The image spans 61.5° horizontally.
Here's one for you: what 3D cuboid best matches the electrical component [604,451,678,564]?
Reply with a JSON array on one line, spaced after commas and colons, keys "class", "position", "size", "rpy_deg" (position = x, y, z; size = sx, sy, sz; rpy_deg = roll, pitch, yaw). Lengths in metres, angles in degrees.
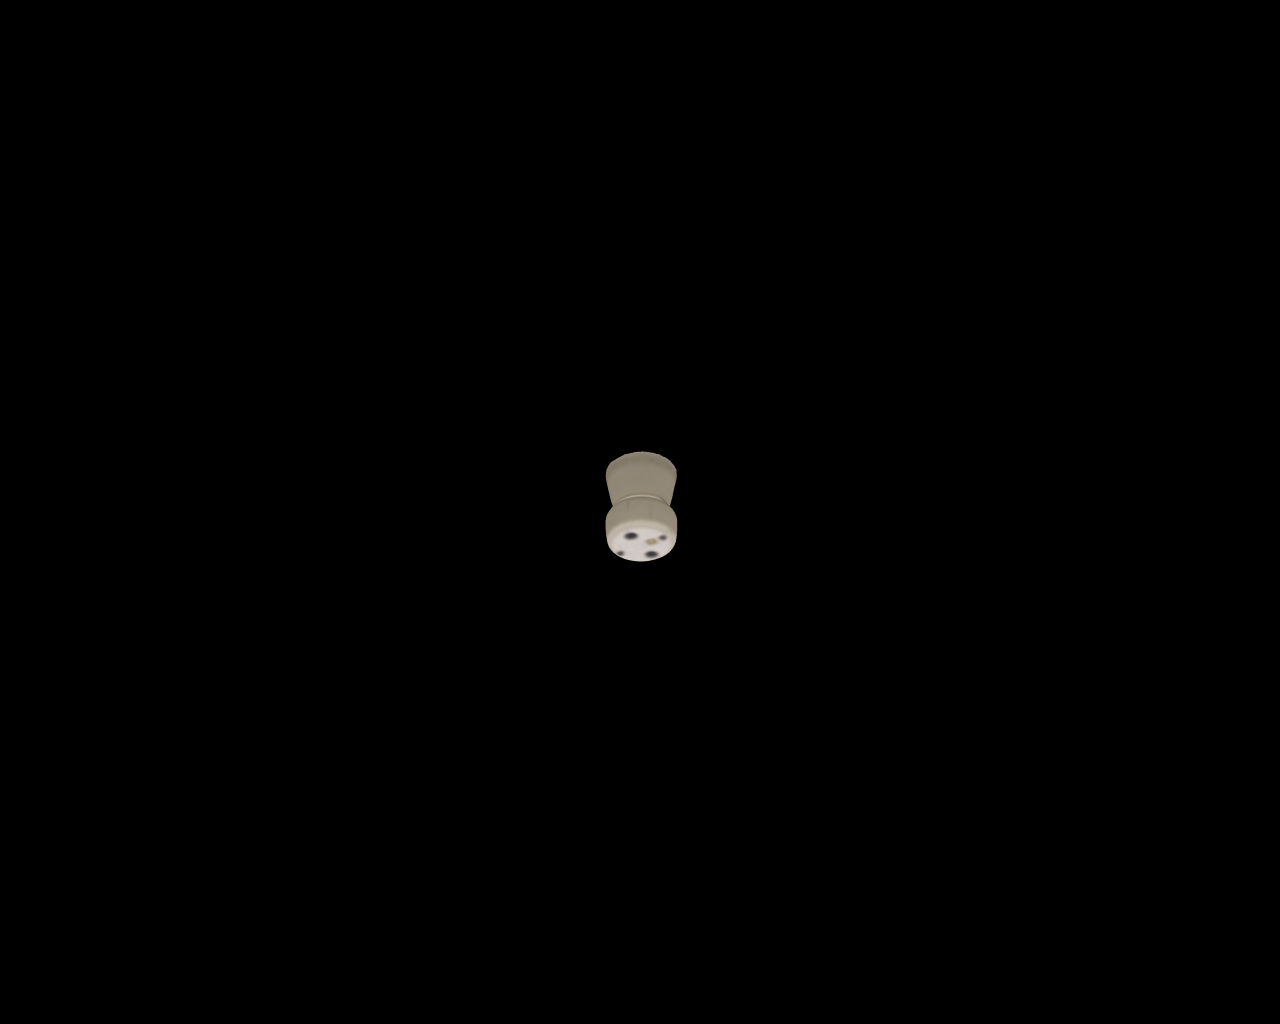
[{"class": "electrical component", "position": [0.001, -0.003, 0.650], "size": [0.045, 0.055, 0.044], "rpy_deg": [0, -36, 0]}]
